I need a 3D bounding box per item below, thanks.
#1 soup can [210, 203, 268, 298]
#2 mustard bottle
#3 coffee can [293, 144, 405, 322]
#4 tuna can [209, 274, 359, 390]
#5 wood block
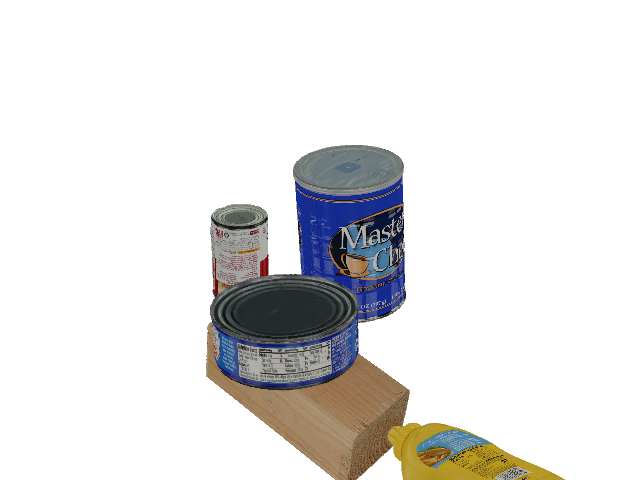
[{"bbox_3d":[-0.095,0.016,1.259,0.068,0.102,0.068,0,25,0],"label":"soup can"},{"bbox_3d":[0.134,0.218,1.006,0.096,0.058,0.192,-15,24,-37],"label":"mustard bottle"},{"bbox_3d":[0.029,-0.007,1.016,0.103,0.140,0.103,-3,27,1],"label":"coffee can"},{"bbox_3d":[-0.020,0.052,0.617,0.086,0.034,0.086,-2,23,1],"label":"tuna can"},{"bbox_3d":[-0.017,0.151,1.131,0.206,0.090,0.090,34,49,27],"label":"wood block"}]
